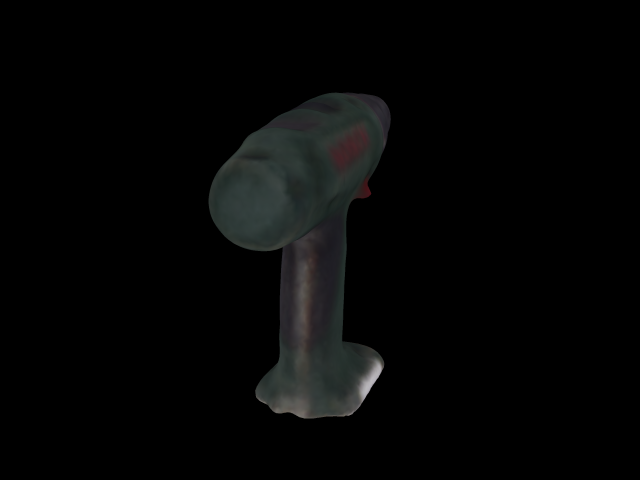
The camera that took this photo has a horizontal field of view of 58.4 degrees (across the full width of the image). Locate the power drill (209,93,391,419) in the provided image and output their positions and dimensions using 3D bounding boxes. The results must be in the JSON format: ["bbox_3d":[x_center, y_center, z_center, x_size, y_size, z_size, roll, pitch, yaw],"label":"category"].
[{"bbox_3d":[0.004,0.001,0.400,0.075,0.208,0.230,4,12,20],"label":"power drill"}]
